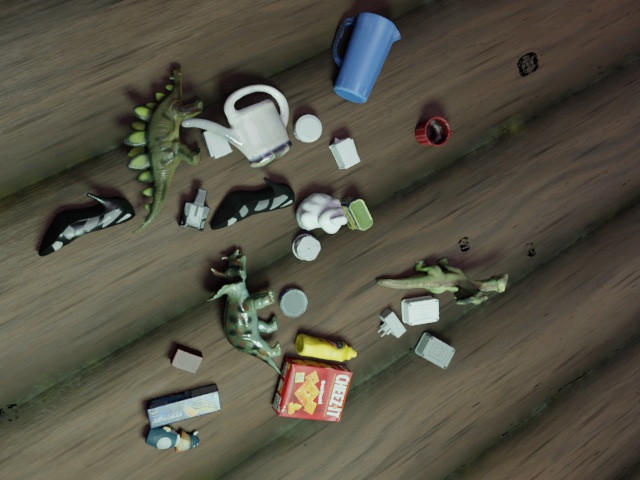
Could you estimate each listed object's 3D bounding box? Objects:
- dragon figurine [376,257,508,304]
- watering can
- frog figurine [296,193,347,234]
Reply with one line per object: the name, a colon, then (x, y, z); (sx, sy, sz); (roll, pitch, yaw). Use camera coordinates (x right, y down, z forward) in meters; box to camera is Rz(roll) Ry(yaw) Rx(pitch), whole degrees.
dragon figurine: (0.409, 0.145, 1.632); (0.411, 0.244, 0.121); (-7, 103, -20)
watering can: (-0.205, -0.303, 1.435); (0.353, 0.103, 0.222); (-36, 106, -37)
frog figurine: (0.005, -0.076, 1.518); (0.138, 0.160, 0.122); (-20, 100, -16)
